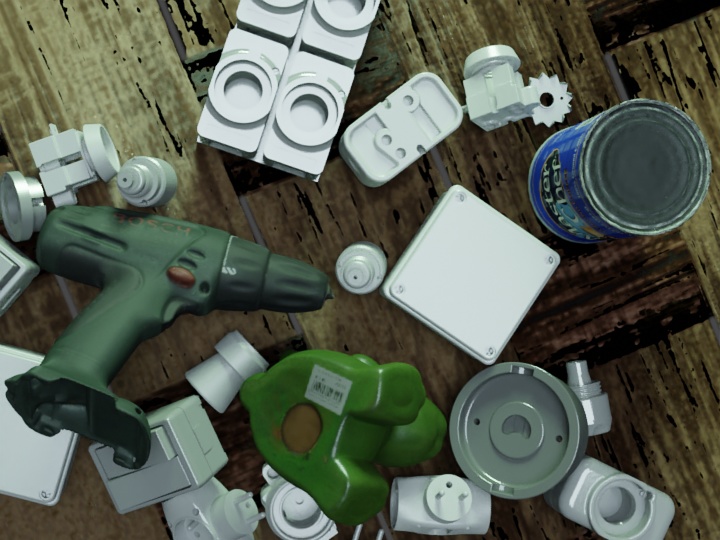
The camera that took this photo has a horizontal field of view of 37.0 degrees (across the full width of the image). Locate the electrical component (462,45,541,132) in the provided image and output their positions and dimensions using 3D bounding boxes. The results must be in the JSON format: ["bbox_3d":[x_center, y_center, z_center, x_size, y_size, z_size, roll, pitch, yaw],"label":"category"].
[{"bbox_3d":[0.113,-0.153,0.895,0.066,0.048,0.055,-18,73,26],"label":"electrical component"}]

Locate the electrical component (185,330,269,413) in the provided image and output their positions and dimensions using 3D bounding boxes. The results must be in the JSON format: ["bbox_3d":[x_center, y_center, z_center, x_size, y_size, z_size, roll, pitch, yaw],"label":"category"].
[{"bbox_3d":[-0.107,0.081,0.872,0.055,0.045,0.045,-43,94,-6],"label":"electrical component"}]

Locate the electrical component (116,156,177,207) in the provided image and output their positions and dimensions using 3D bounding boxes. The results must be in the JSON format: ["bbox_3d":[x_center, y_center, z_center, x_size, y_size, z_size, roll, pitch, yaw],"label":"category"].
[{"bbox_3d":[-0.173,-0.070,0.853,0.040,0.078,0.040,0,93,7],"label":"electrical component"}]

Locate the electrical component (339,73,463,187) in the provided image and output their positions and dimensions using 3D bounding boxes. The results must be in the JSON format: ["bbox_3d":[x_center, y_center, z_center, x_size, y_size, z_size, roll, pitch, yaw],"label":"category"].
[{"bbox_3d":[0.032,-0.113,0.883,0.095,0.059,0.053,-38,93,-6],"label":"electrical component"}]

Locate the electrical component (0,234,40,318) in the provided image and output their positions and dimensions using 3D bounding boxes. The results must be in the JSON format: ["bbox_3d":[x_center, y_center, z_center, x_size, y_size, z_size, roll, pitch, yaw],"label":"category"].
[{"bbox_3d":[-0.310,-0.008,0.841,0.096,0.061,0.061,40,85,-5],"label":"electrical component"}]

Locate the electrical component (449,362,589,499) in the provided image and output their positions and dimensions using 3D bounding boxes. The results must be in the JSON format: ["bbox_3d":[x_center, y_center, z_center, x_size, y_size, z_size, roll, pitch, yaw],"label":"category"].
[{"bbox_3d":[0.134,0.131,0.880,0.108,0.060,0.108,-4,81,26],"label":"electrical component"}]

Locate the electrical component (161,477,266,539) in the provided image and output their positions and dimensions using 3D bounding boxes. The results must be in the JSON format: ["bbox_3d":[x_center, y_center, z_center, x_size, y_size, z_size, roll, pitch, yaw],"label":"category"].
[{"bbox_3d":[-0.108,0.199,0.859,0.079,0.044,0.077,-30,93,32],"label":"electrical component"}]

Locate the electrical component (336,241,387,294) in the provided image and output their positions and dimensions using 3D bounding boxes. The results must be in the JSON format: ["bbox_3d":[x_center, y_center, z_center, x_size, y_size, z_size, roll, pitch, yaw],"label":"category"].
[{"bbox_3d":[0.000,0.000,0.872,0.040,0.078,0.040,1,99,5],"label":"electrical component"}]

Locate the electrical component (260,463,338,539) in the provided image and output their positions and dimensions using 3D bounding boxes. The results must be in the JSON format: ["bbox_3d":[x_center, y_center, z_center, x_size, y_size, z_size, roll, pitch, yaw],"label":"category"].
[{"bbox_3d":[-0.048,0.189,0.871,0.058,0.057,0.078,-34,93,-6],"label":"electrical component"}]

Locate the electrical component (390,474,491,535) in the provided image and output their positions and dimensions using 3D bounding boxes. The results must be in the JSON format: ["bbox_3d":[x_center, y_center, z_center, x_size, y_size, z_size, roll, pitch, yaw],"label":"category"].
[{"bbox_3d":[0.068,0.188,0.874,0.077,0.079,0.043,4,68,-7],"label":"electrical component"}]

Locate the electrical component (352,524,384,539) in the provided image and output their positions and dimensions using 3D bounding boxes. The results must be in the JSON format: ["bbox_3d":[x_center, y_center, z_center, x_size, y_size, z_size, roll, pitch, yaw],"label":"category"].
[{"bbox_3d":[-0.002,0.245,0.881,0.083,0.047,0.075,18,86,-5],"label":"electrical component"}]

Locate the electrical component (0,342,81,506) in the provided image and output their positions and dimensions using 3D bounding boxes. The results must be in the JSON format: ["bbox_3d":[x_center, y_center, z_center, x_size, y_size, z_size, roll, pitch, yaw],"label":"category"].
[{"bbox_3d":[-0.273,0.117,0.846,0.109,0.056,0.108,16,87,-6],"label":"electrical component"}]

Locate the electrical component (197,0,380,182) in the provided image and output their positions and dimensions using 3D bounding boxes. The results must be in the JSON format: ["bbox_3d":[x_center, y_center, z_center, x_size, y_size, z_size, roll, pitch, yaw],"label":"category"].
[{"bbox_3d":[-0.054,-0.178,0.874,0.105,0.060,0.186,18,87,-6],"label":"electrical component"}]

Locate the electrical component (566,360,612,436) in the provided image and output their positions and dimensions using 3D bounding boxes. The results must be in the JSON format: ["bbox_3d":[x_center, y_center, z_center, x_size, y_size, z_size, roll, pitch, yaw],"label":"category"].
[{"bbox_3d":[0.187,0.108,0.906,0.043,0.043,0.062,-9,89,-7],"label":"electrical component"}]

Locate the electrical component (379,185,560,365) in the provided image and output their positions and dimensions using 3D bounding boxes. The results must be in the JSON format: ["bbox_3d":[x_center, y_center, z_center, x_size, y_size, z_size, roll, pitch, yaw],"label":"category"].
[{"bbox_3d":[0.089,0.004,0.890,0.109,0.056,0.108,34,86,-5],"label":"electrical component"}]

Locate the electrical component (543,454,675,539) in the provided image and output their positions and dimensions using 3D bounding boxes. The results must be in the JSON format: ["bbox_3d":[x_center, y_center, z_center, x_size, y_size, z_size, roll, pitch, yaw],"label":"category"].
[{"bbox_3d":[0.209,0.194,0.899,0.095,0.059,0.053,26,86,-6],"label":"electrical component"}]

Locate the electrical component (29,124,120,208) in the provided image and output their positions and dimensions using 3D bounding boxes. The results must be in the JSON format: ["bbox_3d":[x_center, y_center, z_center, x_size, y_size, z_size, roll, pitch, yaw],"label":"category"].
[{"bbox_3d":[-0.226,-0.088,0.861,0.055,0.048,0.066,-19,91,1],"label":"electrical component"}]

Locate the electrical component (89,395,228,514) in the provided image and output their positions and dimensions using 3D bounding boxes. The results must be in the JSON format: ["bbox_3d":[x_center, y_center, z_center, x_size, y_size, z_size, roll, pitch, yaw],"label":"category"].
[{"bbox_3d":[-0.165,0.148,0.842,0.096,0.061,0.061,-22,96,21],"label":"electrical component"}]
